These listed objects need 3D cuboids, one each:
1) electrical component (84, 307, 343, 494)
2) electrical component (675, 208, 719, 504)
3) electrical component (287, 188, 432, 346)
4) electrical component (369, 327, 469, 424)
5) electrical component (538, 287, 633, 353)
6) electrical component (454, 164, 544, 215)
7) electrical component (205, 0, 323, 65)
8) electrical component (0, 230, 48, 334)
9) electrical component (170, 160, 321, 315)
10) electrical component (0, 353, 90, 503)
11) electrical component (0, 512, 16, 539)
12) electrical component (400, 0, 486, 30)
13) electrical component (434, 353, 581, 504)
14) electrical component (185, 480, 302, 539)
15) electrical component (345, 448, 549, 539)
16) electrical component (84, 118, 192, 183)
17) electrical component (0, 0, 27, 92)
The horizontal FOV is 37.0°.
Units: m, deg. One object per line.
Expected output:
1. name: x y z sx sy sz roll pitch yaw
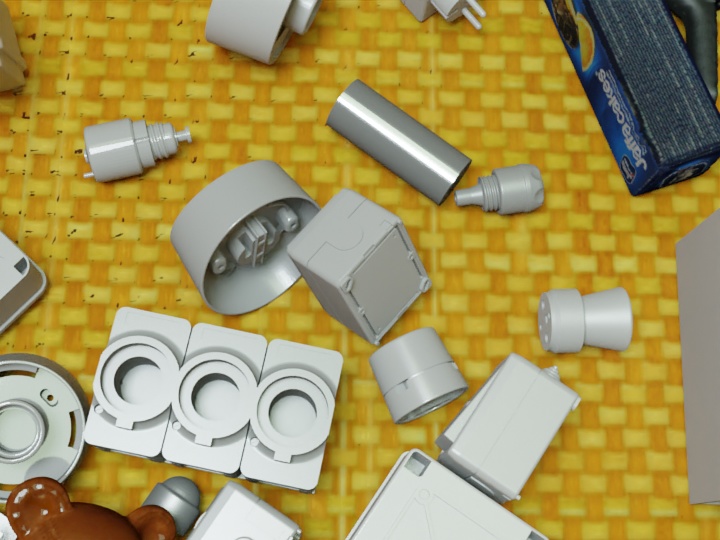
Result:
1. electrical component: -0.093 0.086 0.703 0.150 0.061 0.089 12 75 0
2. electrical component: 0.261 0.058 0.710 0.060 0.105 0.186 2 75 -3
3. electrical component: 0.000 0.000 0.723 0.061 0.096 0.061 33 73 34
4. electrical component: 0.038 0.070 0.720 0.055 0.055 0.047 -24 74 -9
5. electrical component: 0.155 0.035 0.741 0.055 0.045 0.045 -1 75 -4
6. electrical component: 0.098 -0.056 0.767 0.061 0.035 0.035 -9 76 -3
7. electrical component: -0.058 -0.197 0.760 0.060 0.108 0.108 26 75 -3
8. electrical component: -0.275 0.018 0.712 0.078 0.057 0.113 42 77 8
9. electrical component: -0.075 -0.023 0.718 0.099 0.099 0.064 -35 73 -11
10. electrical component: -0.226 0.103 0.702 0.099 0.064 0.099 1 84 -14
11. electrical component: -0.244 0.189 0.666 0.042 0.063 0.081 33 76 6
12. electrical component: 0.065 -0.209 0.790 0.047 0.065 0.076 -38 81 -12
13. electrical component: 0.097 0.098 0.712 0.061 0.061 0.096 34 76 5
14. electrical component: -0.077 0.169 0.664 0.061 0.096 0.061 33 75 6
15. electrical component: 0.046 0.188 0.687 0.109 0.056 0.108 34 76 6
16. electrical component: -0.158 -0.087 0.757 0.078 0.040 0.040 -13 76 -7
17. electrical component: -0.275 -0.151 0.726 0.078 0.113 0.057 -14 94 -7
